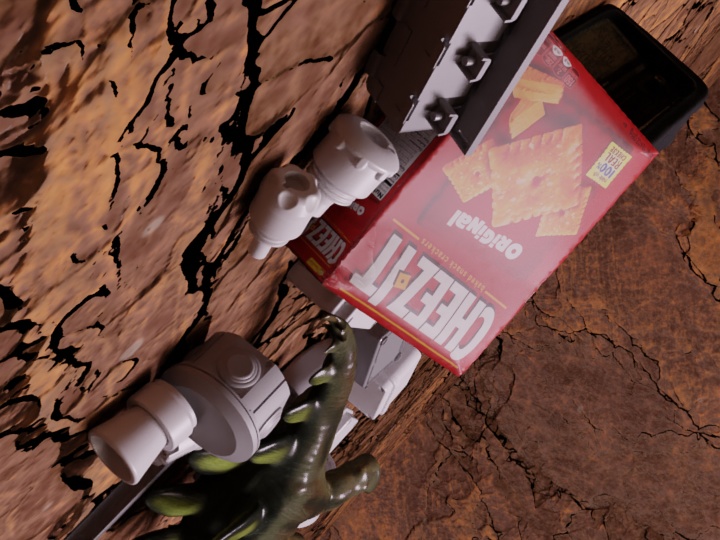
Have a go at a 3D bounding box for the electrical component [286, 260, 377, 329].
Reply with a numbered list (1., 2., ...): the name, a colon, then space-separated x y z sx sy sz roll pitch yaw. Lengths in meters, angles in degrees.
1. electrical component: 0.000 0.000 0.828 0.078 0.057 0.113 -49 168 4

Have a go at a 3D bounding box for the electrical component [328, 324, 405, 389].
1. electrical component: 0.010 0.056 1.054 0.062 0.061 0.096 -38 157 -39

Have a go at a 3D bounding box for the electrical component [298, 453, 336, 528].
1. electrical component: -0.076 0.203 1.103 0.060 0.108 0.108 -60 164 25

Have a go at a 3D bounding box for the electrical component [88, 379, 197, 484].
1. electrical component: -0.139 0.103 0.688 0.055 0.045 0.045 -42 167 -31

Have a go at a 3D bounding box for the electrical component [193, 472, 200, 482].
1. electrical component: -0.139 0.192 1.002 0.061 0.035 0.035 -45 168 -6

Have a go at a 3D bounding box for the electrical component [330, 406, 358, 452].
1. electrical component: -0.061 0.190 1.222 0.113 0.057 0.078 -48 168 -4

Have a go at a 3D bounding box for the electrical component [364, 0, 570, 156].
1. electrical component: 0.055 -0.131 0.583 0.063 0.078 0.121 -11 147 -35

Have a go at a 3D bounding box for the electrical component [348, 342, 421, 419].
1. electrical component: 0.012 0.106 1.165 0.057 0.078 0.113 -46 169 -24

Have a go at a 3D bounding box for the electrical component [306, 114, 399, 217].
1. electrical component: -0.011 -0.058 0.636 0.062 0.048 0.048 -46 170 24

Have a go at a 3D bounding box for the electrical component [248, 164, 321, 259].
1. electrical component: -0.048 -0.030 0.614 0.035 0.035 0.061 -35 164 -48

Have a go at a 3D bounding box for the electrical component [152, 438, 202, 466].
1. electrical component: -0.132 0.116 0.772 0.046 0.040 0.040 -26 155 -47

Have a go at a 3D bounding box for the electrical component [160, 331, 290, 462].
1. electrical component: -0.091 0.085 0.722 0.051 0.080 0.080 -46 169 -37

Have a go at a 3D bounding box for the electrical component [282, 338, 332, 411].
1. electrical component: -0.052 0.114 1.043 0.077 0.043 0.079 -38 164 -40
